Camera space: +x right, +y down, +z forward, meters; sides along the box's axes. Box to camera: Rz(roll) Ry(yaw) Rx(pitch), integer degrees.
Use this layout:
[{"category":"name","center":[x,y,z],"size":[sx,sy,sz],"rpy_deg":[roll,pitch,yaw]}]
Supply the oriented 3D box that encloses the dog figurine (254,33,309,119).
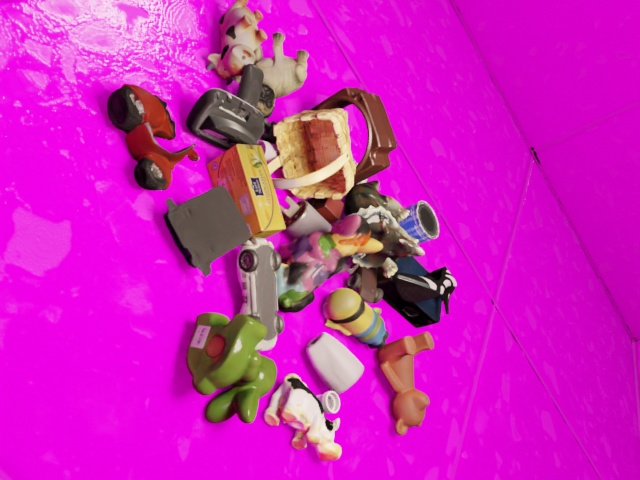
[{"category":"dog figurine","center":[-0.101,-0.335,1.204],"size":[0.172,0.121,0.190],"rpy_deg":[22,69,-40]}]

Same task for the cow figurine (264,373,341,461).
[{"category":"cow figurine","center":[-0.019,0.320,0.963],"size":[0.167,0.068,0.098],"rpy_deg":[49,34,-23]}]

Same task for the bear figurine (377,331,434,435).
[{"category":"bear figurine","center":[0.200,0.316,1.186],"size":[0.120,0.132,0.196],"rpy_deg":[5,62,-47]}]

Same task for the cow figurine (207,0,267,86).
[{"category":"cow figurine","center":[-0.178,-0.414,1.133],"size":[0.085,0.127,0.195],"rpy_deg":[30,36,-40]}]

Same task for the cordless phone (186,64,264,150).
[{"category":"cordless phone","center":[-0.167,-0.270,1.034],"size":[0.146,0.089,0.184],"rpy_deg":[21,75,-45]}]

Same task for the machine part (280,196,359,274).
[{"category":"machine part","center":[-0.002,-0.003,1.147],"size":[0.243,0.079,0.079],"rpy_deg":[44,42,-29]}]

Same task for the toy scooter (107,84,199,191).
[{"category":"toy scooter","center":[-0.271,-0.174,0.908],"size":[0.135,0.075,0.183],"rpy_deg":[-21,92,-53]}]

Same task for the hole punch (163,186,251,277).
[{"category":"hole punch","center":[-0.198,-0.020,0.922],"size":[0.116,0.092,0.142],"rpy_deg":[-30,99,-23]}]

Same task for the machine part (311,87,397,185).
[{"category":"machine part","center":[0.063,-0.236,1.249],"size":[0.087,0.201,0.201],"rpy_deg":[-11,81,-51]}]

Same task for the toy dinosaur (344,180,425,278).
[{"category":"toy dinosaur","center":[0.115,-0.058,1.222],"size":[0.192,0.131,0.405],"rpy_deg":[40,20,-35]}]

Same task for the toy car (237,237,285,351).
[{"category":"toy car","center":[-0.109,0.095,0.958],"size":[0.073,0.056,0.201],"rpy_deg":[3,82,-51]}]

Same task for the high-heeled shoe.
[{"category":"high-heeled shoe","center":[0.255,0.086,1.300],"size":[0.248,0.086,0.145],"rpy_deg":[34,44,-38]}]

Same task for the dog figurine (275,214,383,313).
[{"category":"dog figurine","center":[0.008,0.035,1.022],"size":[0.108,0.219,0.191],"rpy_deg":[50,39,-16]}]

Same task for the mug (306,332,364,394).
[{"category":"mug","center":[0.025,0.231,1.058],"size":[0.107,0.081,0.109],"rpy_deg":[51,14,-6]}]

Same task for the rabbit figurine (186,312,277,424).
[{"category":"rabbit figurine","center":[-0.122,0.211,0.857],"size":[0.170,0.121,0.159],"rpy_deg":[48,41,-47]}]

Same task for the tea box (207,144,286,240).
[{"category":"tea box","center":[-0.139,-0.083,1.004],"size":[0.068,0.098,0.169],"rpy_deg":[-6,77,-51]}]

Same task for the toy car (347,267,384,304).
[{"category":"toy car","center":[0.106,0.064,1.264],"size":[0.089,0.053,0.202],"rpy_deg":[35,42,-29]}]

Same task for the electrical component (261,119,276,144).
[{"category":"electrical component","center":[-0.102,-0.227,1.189],"size":[0.094,0.021,0.063],"rpy_deg":[41,44,-31]}]

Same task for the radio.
[{"category":"radio","center":[0.222,0.117,1.366],"size":[0.229,0.073,0.131],"rpy_deg":[40,45,-29]}]

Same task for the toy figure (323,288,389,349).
[{"category":"toy figure","center":[0.083,0.166,1.151],"size":[0.180,0.089,0.082],"rpy_deg":[41,36,-27]}]
